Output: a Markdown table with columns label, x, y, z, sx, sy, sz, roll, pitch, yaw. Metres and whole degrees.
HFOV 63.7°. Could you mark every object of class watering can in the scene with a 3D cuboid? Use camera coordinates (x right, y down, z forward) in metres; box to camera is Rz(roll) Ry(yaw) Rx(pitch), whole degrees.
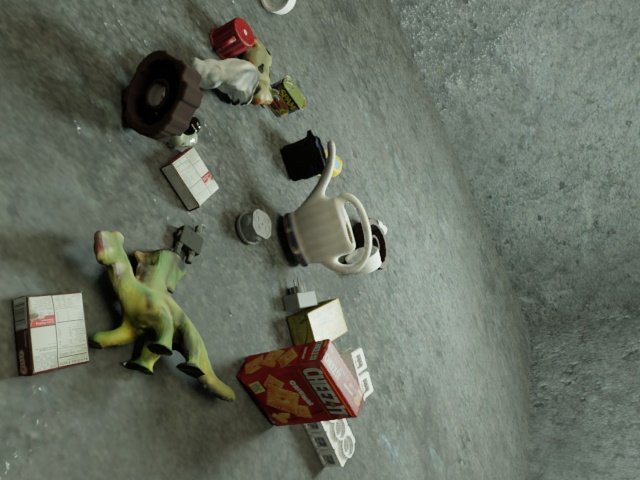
| label | x | y | z | sx | sy | sz | roll | pitch | yaw |
| --- | --- | --- | --- | --- | --- | --- | --- | --- | --- |
| watering can | 0.004 | -0.068 | 1.358 | 0.104 | 0.223 | 0.348 | -10 | 82 | -79 |

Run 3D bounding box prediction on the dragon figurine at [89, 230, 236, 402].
| label | x | y | z | sx | sy | sz | roll | pitch | yaw |
| --- | --- | --- | --- | --- | --- | --- | --- | --- | --- |
| dragon figurine | -0.270 | 0.121 | 0.932 | 0.402 | 0.121 | 0.249 | 52 | 27 | -46 |

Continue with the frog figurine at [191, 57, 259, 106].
| label | x | y | z | sx | sy | sz | roll | pitch | yaw |
| --- | --- | --- | --- | --- | --- | --- | --- | --- | --- |
| frog figurine | -0.234 | -0.406 | 1.254 | 0.157 | 0.122 | 0.140 | 34 | 13 | -35 |
